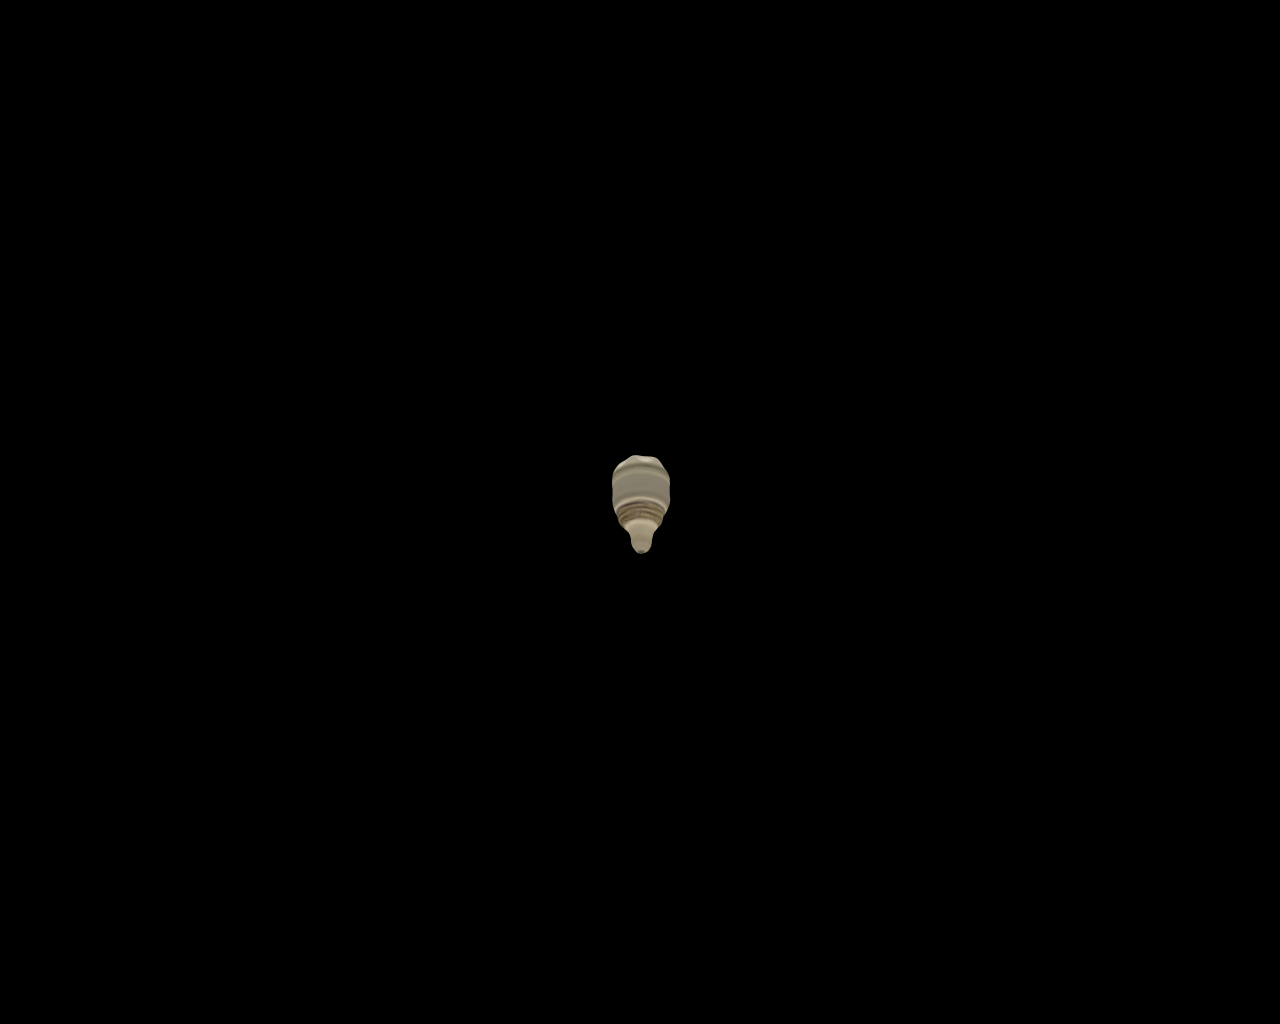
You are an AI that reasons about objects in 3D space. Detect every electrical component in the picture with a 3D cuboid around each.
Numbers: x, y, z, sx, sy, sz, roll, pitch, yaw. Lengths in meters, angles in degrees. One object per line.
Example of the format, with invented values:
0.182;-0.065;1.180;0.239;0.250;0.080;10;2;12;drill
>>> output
0.001;-0.003;0.650;0.035;0.061;0.035;0;-29;0;electrical component
